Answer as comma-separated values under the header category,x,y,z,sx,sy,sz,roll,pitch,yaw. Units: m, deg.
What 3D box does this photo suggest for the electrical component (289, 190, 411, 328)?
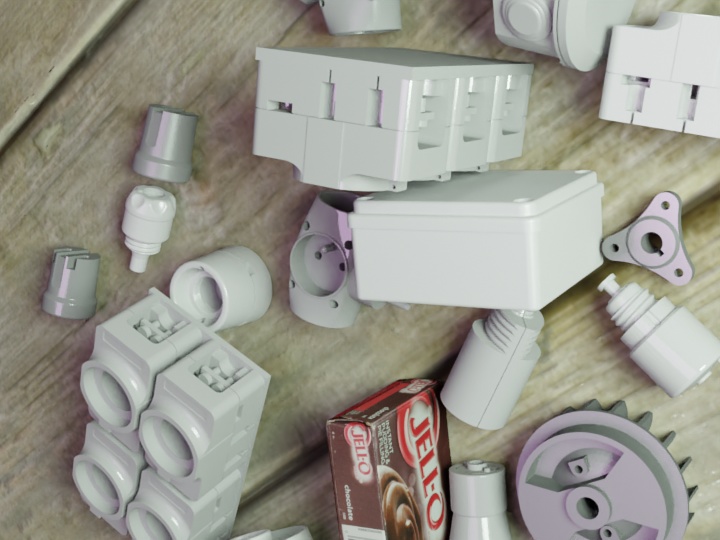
category,x,y,z,sx,sy,sz,roll,pitch,yaw
electrical component,0.000,0.000,0.671,0.079,0.044,0.077,25,113,24

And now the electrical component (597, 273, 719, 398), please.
category,x,y,z,sx,sy,sz,roll,pitch,yaw
electrical component,0.161,0.033,0.584,0.078,0.040,0.040,47,120,14

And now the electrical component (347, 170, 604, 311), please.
category,x,y,z,sx,sy,sz,roll,pitch,yaw
electrical component,0.066,-0.019,0.589,0.109,0.109,0.056,3,105,31

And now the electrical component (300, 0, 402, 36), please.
category,x,y,z,sx,sy,sz,roll,pitch,yaw
electrical component,-0.015,-0.178,0.640,0.079,0.043,0.077,1,102,31

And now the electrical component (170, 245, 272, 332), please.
category,x,y,z,sx,sy,sz,roll,pitch,yaw
electrical component,-0.095,0.014,0.730,0.055,0.047,0.055,7,105,30

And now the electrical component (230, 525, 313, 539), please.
category,x,y,z,sx,sy,sz,roll,pitch,yaw
electrical component,-0.070,0.213,0.733,0.099,0.099,0.064,-21,83,33

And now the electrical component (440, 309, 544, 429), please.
category,x,y,z,sx,sy,sz,roll,pitch,yaw
electrical component,0.082,0.049,0.633,0.043,0.043,0.081,32,115,21

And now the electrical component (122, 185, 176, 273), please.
category,x,y,z,sx,sy,sz,roll,pitch,yaw
electrical component,-0.152,-0.027,0.762,0.035,0.035,0.061,29,117,23

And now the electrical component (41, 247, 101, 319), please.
category,x,y,z,sx,sy,sz,roll,pitch,yaw
electrical component,-0.215,0.009,0.806,0.040,0.040,0.046,19,104,26

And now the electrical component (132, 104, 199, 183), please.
category,x,y,z,sx,sy,sz,roll,pitch,yaw
electrical component,-0.132,-0.087,0.734,0.040,0.040,0.046,21,105,26

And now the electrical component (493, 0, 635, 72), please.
category,x,y,z,sx,sy,sz,roll,pitch,yaw
electrical component,0.107,-0.146,0.554,0.051,0.080,0.080,22,111,31

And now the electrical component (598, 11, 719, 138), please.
category,x,y,z,sx,sy,sz,roll,pitch,yaw
electrical component,0.174,-0.099,0.541,0.089,0.050,0.055,15,108,28

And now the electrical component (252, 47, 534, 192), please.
category,x,y,z,sx,sy,sz,roll,pitch,yaw
electrical component,0.021,-0.083,0.576,0.089,0.150,0.061,13,107,28

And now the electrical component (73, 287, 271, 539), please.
category,x,y,z,sx,sy,sz,roll,pitch,yaw
electrical component,-0.136,0.120,0.740,0.105,0.060,0.186,34,133,20

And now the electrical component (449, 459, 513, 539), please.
category,x,y,z,sx,sy,sz,roll,pitch,yaw
electrical component,0.074,0.150,0.663,0.044,0.044,0.065,0,96,31
